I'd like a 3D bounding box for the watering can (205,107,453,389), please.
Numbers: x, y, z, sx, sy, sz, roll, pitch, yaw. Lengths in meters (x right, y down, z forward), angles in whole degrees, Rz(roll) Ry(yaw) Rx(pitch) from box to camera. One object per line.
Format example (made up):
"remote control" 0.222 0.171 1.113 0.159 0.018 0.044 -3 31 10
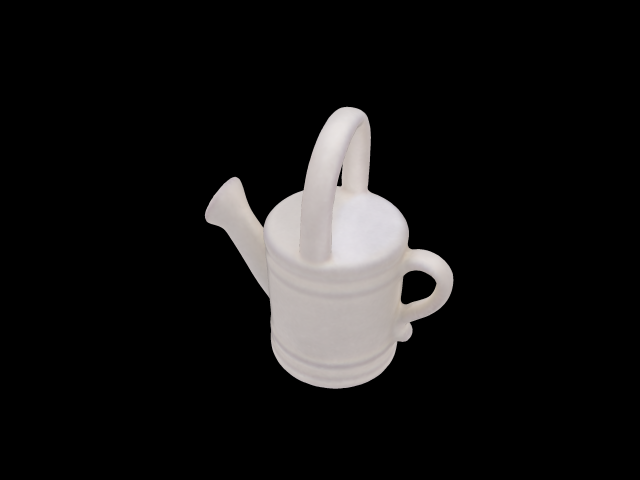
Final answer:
"watering can" 0.003 0.003 0.398 0.173 0.194 0.101 0 37 1
